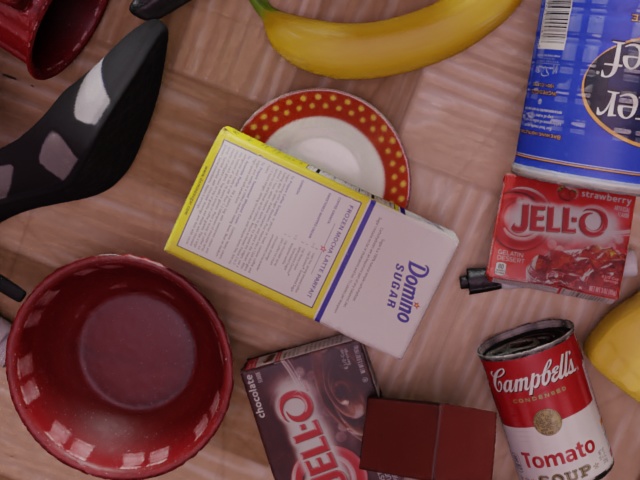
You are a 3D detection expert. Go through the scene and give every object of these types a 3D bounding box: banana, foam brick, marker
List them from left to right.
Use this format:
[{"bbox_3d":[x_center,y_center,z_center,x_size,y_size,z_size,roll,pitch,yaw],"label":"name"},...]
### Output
[{"bbox_3d":[0.048,-0.145,0.720,0.198,0.037,0.069,-4,99,6],"label":"banana"},{"bbox_3d":[0.071,0.133,0.708,0.052,0.078,0.051,16,77,-35],"label":"foam brick"},{"bbox_3d":[0.158,0.023,0.742,0.121,0.020,0.020,-7,97,6],"label":"marker"}]

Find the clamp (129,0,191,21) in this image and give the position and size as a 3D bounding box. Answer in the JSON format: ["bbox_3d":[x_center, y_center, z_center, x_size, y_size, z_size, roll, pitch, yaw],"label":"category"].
[{"bbox_3d":[-0.027,-0.228,0.685,0.210,0.036,0.164,-7,126,-7],"label":"clamp"}]

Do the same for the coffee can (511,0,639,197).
[{"bbox_3d":[0.184,-0.104,0.679,0.103,0.102,0.140,9,99,4],"label":"coffee can"}]

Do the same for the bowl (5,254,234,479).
[{"bbox_3d":[-0.137,0.086,0.760,0.162,0.055,0.162,1,98,5],"label":"bowl"}]

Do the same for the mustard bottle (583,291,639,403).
[{"bbox_3d":[0.272,0.032,0.714,0.096,0.058,0.192,37,99,-1],"label":"mustard bottle"}]

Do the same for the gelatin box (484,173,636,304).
[{"bbox_3d":[0.161,-0.001,0.719,0.089,0.030,0.073,11,82,9],"label":"gelatin box"}]

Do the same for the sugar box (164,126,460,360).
[{"bbox_3d":[-0.005,0.001,0.720,0.176,0.048,0.093,25,99,-3],"label":"sugar box"}]

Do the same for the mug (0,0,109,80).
[{"bbox_3d":[-0.201,-0.166,0.703,0.081,0.117,0.093,32,102,5],"label":"mug"}]

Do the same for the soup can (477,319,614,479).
[{"bbox_3d":[0.155,0.114,0.732,0.068,0.068,0.102,-18,97,7],"label":"soup can"}]

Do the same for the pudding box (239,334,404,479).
[{"bbox_3d":[0.003,0.129,0.762,0.090,0.039,0.113,-16,97,7],"label":"pudding box"}]
